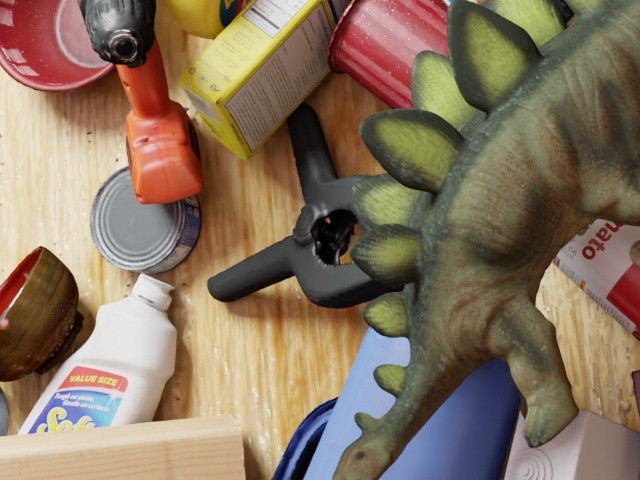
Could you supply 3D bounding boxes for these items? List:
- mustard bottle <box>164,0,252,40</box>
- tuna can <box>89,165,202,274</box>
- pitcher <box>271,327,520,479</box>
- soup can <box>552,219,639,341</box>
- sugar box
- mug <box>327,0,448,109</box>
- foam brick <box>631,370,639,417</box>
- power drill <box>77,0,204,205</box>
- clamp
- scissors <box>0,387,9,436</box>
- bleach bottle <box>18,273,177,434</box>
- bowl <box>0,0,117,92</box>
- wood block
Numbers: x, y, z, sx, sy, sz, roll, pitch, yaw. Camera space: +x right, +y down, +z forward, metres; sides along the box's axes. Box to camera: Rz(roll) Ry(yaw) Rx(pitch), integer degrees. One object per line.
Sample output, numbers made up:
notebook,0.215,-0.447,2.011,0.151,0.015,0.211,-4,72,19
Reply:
mustard bottle,-0.069,-0.188,0.763,0.058,0.191,0.096,13,87,22
tuna can,-0.138,-0.016,0.849,0.086,0.033,0.086,-3,81,21
pitcher,0.045,0.158,0.708,0.149,0.145,0.243,20,85,3
soup can,0.207,0.020,0.691,0.102,0.068,0.068,45,98,22
sugar box,-0.019,-0.148,0.770,0.048,0.093,0.176,36,80,20
mug,0.073,-0.143,0.762,0.081,0.093,0.117,40,80,17
foam brick,0.232,0.117,0.674,0.053,0.051,0.078,-12,77,21
power drill,-0.128,-0.120,0.759,0.057,0.187,0.184,-11,39,-4
clamp,-0.005,0.001,0.751,0.210,0.036,0.164,37,102,54
scissors,-0.274,0.207,0.809,0.096,0.016,0.202,-13,64,27
bleach bottle,-0.184,0.143,0.829,0.103,0.068,0.251,23,88,25
bowl,-0.197,-0.194,0.888,0.162,0.055,0.162,-3,80,21
wood block,-0.157,0.180,0.742,0.206,0.090,0.091,-4,87,-9
